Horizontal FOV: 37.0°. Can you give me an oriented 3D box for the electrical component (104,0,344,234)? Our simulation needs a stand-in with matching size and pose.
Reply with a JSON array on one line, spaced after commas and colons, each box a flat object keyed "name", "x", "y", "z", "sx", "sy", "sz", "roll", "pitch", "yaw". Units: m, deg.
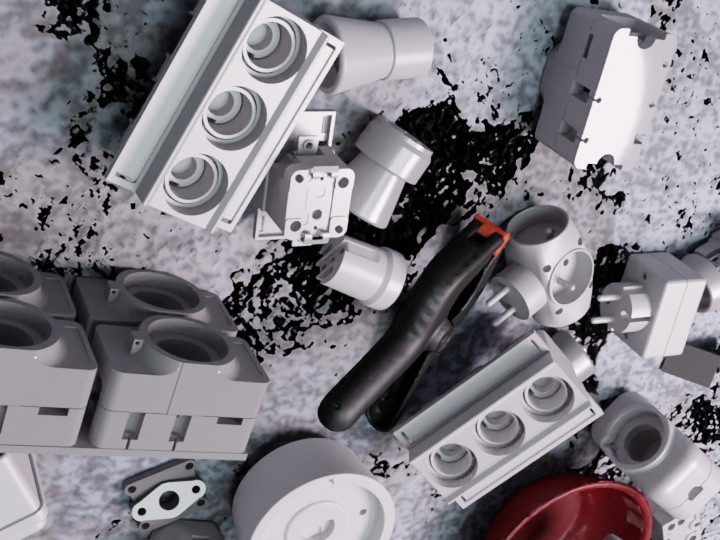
[{"name": "electrical component", "x": -0.076, "y": -0.091, "z": 0.576, "sx": 0.079, "sy": 0.063, "sz": 0.121, "roll": 23, "pitch": 106, "yaw": -35}]

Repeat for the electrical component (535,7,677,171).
[{"name": "electrical component", "x": 0.152, "y": -0.116, "z": 0.682, "sx": 0.050, "sy": 0.055, "sz": 0.089, "roll": 0, "pitch": 118, "yaw": -27}]

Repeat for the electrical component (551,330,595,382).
[{"name": "electrical component", "x": 0.138, "y": 0.079, "z": 0.800, "sx": 0.078, "sy": 0.040, "sz": 0.040, "roll": -37, "pitch": 128, "yaw": -3}]

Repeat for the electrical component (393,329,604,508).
[{"name": "electrical component", "x": 0.095, "y": 0.100, "z": 0.753, "sx": 0.121, "sy": 0.063, "sz": 0.078, "roll": -38, "pitch": 106, "yaw": 15}]

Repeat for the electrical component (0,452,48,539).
[{"name": "electrical component", "x": -0.237, "y": 0.113, "z": 0.586, "sx": 0.109, "sy": 0.108, "sz": 0.056, "roll": -25, "pitch": 124, "yaw": -12}]

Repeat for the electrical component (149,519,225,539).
[{"name": "electrical component", "x": -0.124, "y": 0.229, "z": 0.743, "sx": 0.054, "sy": 0.059, "sz": 0.095, "roll": 13, "pitch": 111, "yaw": -33}]

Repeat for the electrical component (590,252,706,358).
[{"name": "electrical component", "x": 0.205, "y": 0.027, "z": 0.799, "sx": 0.077, "sy": 0.047, "sz": 0.065, "roll": -3, "pitch": 119, "yaw": -26}]

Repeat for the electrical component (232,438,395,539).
[{"name": "electrical component", "x": -0.037, "y": 0.167, "z": 0.750, "sx": 0.108, "sy": 0.060, "sz": 0.108, "roll": -13, "pitch": 123, "yaw": -20}]

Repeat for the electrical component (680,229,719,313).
[{"name": "electrical component", "x": 0.274, "y": 0.003, "z": 0.822, "sx": 0.055, "sy": 0.048, "sz": 0.066, "roll": -28, "pitch": 127, "yaw": -20}]

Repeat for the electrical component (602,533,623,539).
[{"name": "electrical component", "x": 0.195, "y": 0.259, "z": 0.854, "sx": 0.058, "sy": 0.057, "sz": 0.078, "roll": 34, "pitch": 100, "yaw": -37}]

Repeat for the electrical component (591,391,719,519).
[{"name": "electrical component", "x": 0.232, "y": 0.144, "z": 0.851, "sx": 0.053, "sy": 0.095, "sz": 0.059, "roll": -47, "pitch": 128, "yaw": 5}]

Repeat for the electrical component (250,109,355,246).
[{"name": "electrical component", "x": -0.034, "y": -0.050, "z": 0.622, "sx": 0.042, "sy": 0.064, "sz": 0.081, "roll": -5, "pitch": 120, "yaw": -26}]

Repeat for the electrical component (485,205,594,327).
[{"name": "electrical component", "x": 0.118, "y": 0.008, "z": 0.740, "sx": 0.079, "sy": 0.044, "sz": 0.077, "roll": -37, "pitch": 129, "yaw": -19}]

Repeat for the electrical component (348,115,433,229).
[{"name": "electrical component", "x": 0.012, "y": -0.060, "z": 0.651, "sx": 0.045, "sy": 0.045, "sz": 0.055, "roll": 27, "pitch": 103, "yaw": -36}]

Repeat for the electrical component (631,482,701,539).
[{"name": "electrical component", "x": 0.261, "y": 0.209, "z": 0.930, "sx": 0.048, "sy": 0.055, "sz": 0.066, "roll": -25, "pitch": 126, "yaw": -12}]

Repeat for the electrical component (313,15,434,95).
[{"name": "electrical component", "x": 0.009, "y": -0.125, "z": 0.614, "sx": 0.065, "sy": 0.044, "sz": 0.044, "roll": -11, "pitch": 122, "yaw": -27}]

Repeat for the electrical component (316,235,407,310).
[{"name": "electrical component", "x": 0.000, "y": 0.000, "z": 0.684, "sx": 0.046, "sy": 0.040, "sz": 0.040, "roll": 22, "pitch": 107, "yaw": -29}]

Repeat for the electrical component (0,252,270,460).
[{"name": "electrical component", "x": -0.155, "y": 0.045, "z": 0.589, "sx": 0.186, "sy": 0.105, "sz": 0.060, "roll": 8, "pitch": 114, "yaw": -31}]
